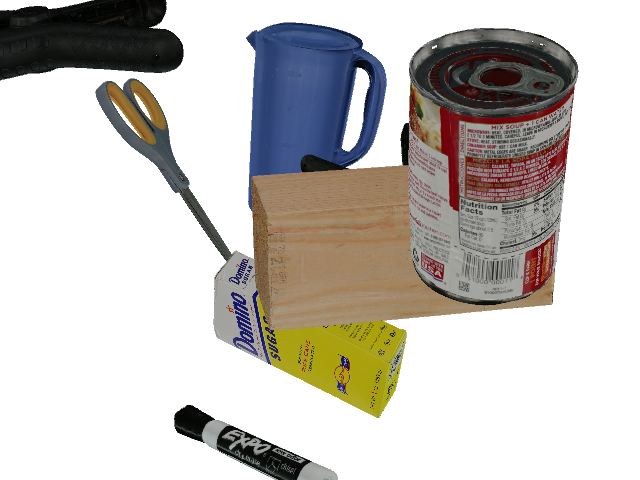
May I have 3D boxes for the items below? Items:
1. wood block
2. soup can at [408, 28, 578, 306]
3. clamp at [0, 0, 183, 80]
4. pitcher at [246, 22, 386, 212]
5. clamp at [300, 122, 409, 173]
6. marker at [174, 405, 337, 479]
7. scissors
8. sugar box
[{"bbox_3d":[0.058,0.000,0.778,0.206,0.090,0.091,-5,21,-9],"label":"wood block"},{"bbox_3d":[0.073,-0.031,0.462,0.068,0.102,0.068,-3,38,2],"label":"soup can"},{"bbox_3d":[-0.167,-0.126,0.653,0.171,0.039,0.120,-2,22,-3],"label":"clamp"},{"bbox_3d":[-0.018,-0.143,1.342,0.144,0.243,0.149,-3,26,-22],"label":"pitcher"},{"bbox_3d":[0.086,-0.044,1.161,0.164,0.210,0.036,-15,-37,-29],"label":"clamp"},{"bbox_3d":[-0.042,0.123,0.627,0.121,0.020,0.020,16,10,38],"label":"marker"},{"bbox_3d":[-0.132,-0.070,0.976,0.016,0.201,0.096,-29,26,20],"label":"scissors"},{"bbox_3d":[-0.013,0.085,0.962,0.176,0.093,0.048,22,50,14],"label":"sugar box"}]
